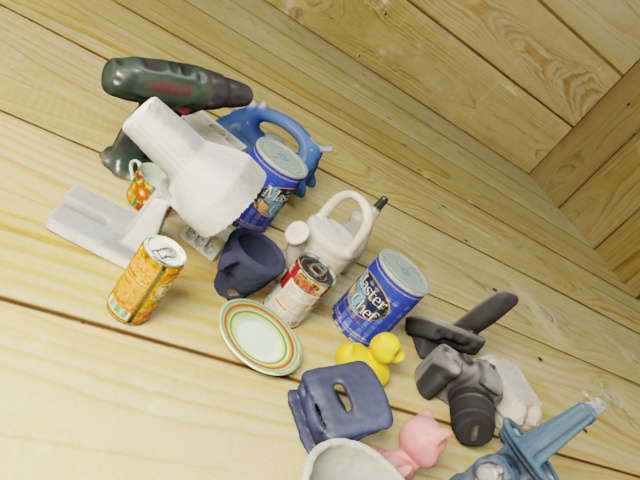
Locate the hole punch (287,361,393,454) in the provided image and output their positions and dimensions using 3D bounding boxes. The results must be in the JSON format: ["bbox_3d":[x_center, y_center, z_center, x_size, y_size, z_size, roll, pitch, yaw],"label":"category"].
[{"bbox_3d":[0.026,0.214,0.732,0.101,0.091,0.108,17,34,-39],"label":"hole punch"}]

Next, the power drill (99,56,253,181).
[{"bbox_3d":[-0.241,-0.188,0.893,0.230,0.208,0.075,10,38,-46],"label":"power drill"}]

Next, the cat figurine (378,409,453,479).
[{"bbox_3d":[0.116,0.272,0.726,0.067,0.117,0.128,46,26,14],"label":"cat figurine"}]

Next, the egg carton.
[{"bbox_3d":[0.343,0.283,1.066,0.108,0.069,0.150,19,32,-35],"label":"egg carton"}]

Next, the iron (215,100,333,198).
[{"bbox_3d":[-0.101,-0.209,1.191,0.258,0.141,0.119,38,25,-2],"label":"iron"}]

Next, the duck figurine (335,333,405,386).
[{"bbox_3d":[0.082,0.175,0.876,0.105,0.086,0.077,25,29,-26],"label":"duck figurine"}]

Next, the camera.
[{"bbox_3d":[0.241,0.255,0.939,0.143,0.100,0.137,35,26,-9],"label":"camera"}]

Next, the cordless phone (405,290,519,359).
[{"bbox_3d":[0.261,0.142,1.052,0.148,0.185,0.094,20,31,-34],"label":"cordless phone"}]

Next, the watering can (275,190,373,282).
[{"bbox_3d":[0.010,0.005,0.930,0.101,0.194,0.173,43,26,9],"label":"watering can"}]

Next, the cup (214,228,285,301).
[{"bbox_3d":[-0.116,0.046,0.811,0.091,0.095,0.118,47,27,16],"label":"cup"}]

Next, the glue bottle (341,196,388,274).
[{"bbox_3d":[0.070,-0.018,1.071,0.078,0.173,0.037,36,26,-6],"label":"glue bottle"}]

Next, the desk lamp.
[{"bbox_3d":[-0.203,-0.062,0.734,0.204,0.213,0.118,30,27,-19],"label":"desk lamp"}]

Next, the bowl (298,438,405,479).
[{"bbox_3d":[0.032,0.305,0.612,0.168,0.074,0.167,31,27,-17],"label":"bowl"}]

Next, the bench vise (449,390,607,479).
[{"bbox_3d":[0.302,0.306,0.800,0.121,0.219,0.208,46,26,15],"label":"bench vise"}]
